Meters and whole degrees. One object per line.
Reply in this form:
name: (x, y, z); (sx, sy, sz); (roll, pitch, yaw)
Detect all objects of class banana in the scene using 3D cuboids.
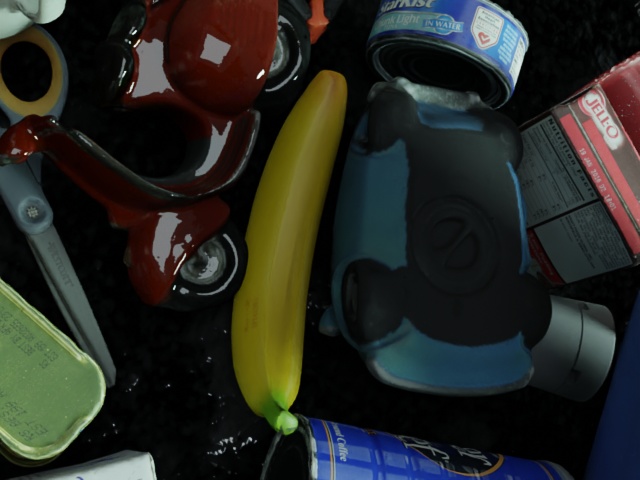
banana: (-0.015, 0.009, 0.551); (0.037, 0.070, 0.198); (21, 63, -31)

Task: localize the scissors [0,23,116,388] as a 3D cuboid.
scissors: (-0.137, -0.031, 0.550); (0.096, 0.016, 0.202); (-41, 93, -20)

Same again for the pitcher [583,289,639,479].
pitcher: (0.188, 0.085, 0.495); (0.149, 0.243, 0.144); (25, 44, 30)

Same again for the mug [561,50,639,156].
mug: (0.179, -0.051, 0.609); (0.117, 0.093, 0.081); (-33, 81, 19)

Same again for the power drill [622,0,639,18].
power drill: (0.248, -0.195, 0.595); (0.187, 0.057, 0.184); (9, 74, -13)

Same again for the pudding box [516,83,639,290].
pudding box: (0.130, -0.023, 0.575); (0.039, 0.114, 0.090); (-27, 88, -23)

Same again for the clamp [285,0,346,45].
clamp: (-0.006, -0.196, 0.609); (0.120, 0.039, 0.171); (-13, 81, -13)

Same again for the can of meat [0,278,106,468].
can of meat: (-0.149, 0.058, 0.493); (0.102, 0.084, 0.057); (42, 70, -5)

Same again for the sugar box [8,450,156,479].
sugar box: (-0.161, 0.134, 0.469); (0.176, 0.093, 0.048); (-9, 83, -17)

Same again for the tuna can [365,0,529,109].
tuna can: (0.069, -0.104, 0.588); (0.086, 0.086, 0.033); (22, 76, -11)

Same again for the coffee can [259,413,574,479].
coffee can: (0.045, 0.148, 0.522); (0.140, 0.103, 0.103); (13, 76, -14)
